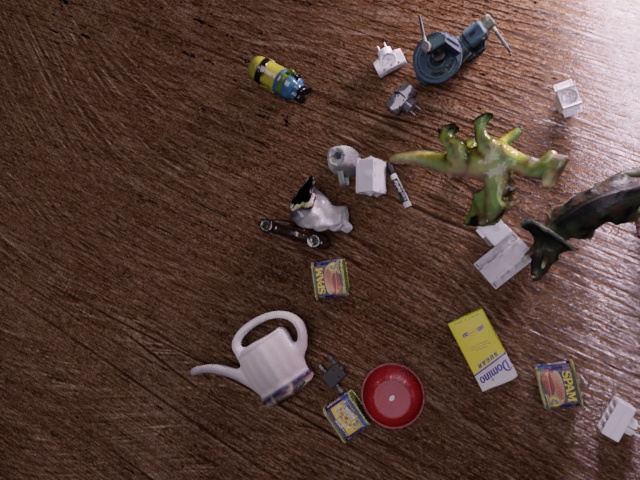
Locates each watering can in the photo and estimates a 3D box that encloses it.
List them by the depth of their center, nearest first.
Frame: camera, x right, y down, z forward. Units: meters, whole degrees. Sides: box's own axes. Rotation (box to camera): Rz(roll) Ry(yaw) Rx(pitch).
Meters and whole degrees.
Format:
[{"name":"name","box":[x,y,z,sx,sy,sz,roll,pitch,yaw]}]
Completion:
[{"name":"watering can","box":[-0.165,0.336,1.360,0.345,0.226,0.104,-35,-10,11]}]

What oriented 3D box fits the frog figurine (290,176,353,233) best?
[{"name":"frog figurine","box":[0.004,-0.067,1.332,0.157,0.122,0.140,41,13,-31]}]

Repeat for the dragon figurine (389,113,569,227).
[{"name":"dragon figurine","box":[0.357,-0.148,1.200,0.407,0.247,0.121,-15,-24,32]}]
